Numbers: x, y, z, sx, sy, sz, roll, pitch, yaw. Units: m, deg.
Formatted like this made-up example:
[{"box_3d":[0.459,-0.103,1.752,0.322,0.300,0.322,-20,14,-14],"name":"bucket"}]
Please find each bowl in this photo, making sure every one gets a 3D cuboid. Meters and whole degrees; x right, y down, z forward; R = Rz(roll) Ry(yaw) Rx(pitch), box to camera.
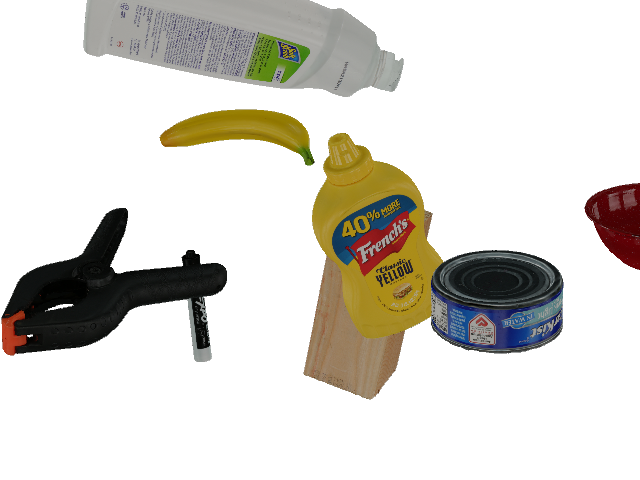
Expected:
[{"box_3d":[0.355,-0.009,1.104,0.162,0.055,0.162,-3,23,1],"name":"bowl"}]

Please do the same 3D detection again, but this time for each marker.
[{"box_3d":[-0.129,0.068,1.112,0.020,0.121,0.020,-4,18,1],"name":"marker"}]

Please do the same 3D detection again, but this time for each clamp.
[{"box_3d":[-0.167,0.028,0.783,0.171,0.039,0.120,-21,38,-40],"name":"clamp"}]

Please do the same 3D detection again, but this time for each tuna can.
[{"box_3d":[0.114,0.038,0.692,0.086,0.034,0.086,-3,24,1],"name":"tuna can"}]

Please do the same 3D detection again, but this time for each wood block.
[{"box_3d":[0.053,0.061,1.213,0.090,0.206,0.090,19,24,17],"name":"wood block"}]

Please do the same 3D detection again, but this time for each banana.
[{"box_3d":[-0.095,-0.133,1.299,0.198,0.037,0.069,7,40,15],"name":"banana"}]

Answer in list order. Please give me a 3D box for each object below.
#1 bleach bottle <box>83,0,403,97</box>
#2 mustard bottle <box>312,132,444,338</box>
[{"box_3d":[-0.059,-0.163,0.858,0.250,0.068,0.103,15,-29,-8],"name":"bleach bottle"},{"box_3d":[0.046,-0.009,0.917,0.096,0.191,0.058,-25,33,-3],"name":"mustard bottle"}]
